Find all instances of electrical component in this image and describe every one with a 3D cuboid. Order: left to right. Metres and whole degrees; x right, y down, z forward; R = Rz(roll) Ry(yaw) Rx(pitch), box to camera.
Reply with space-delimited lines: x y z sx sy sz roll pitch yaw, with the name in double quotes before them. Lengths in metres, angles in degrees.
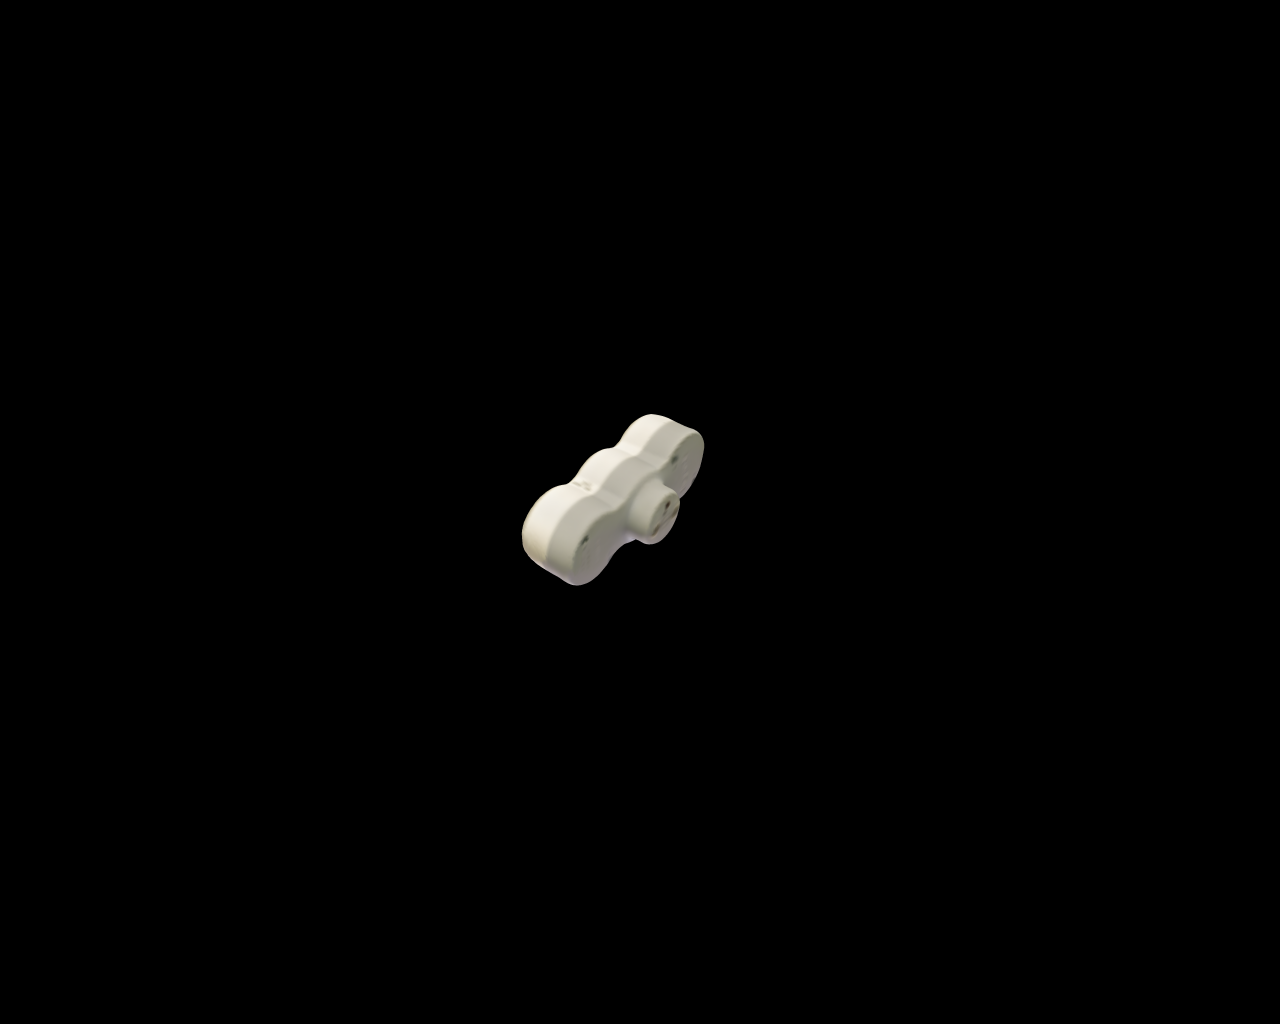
"electrical component" 0.001 -0.003 0.650 0.074 0.052 0.138 27 49 26
